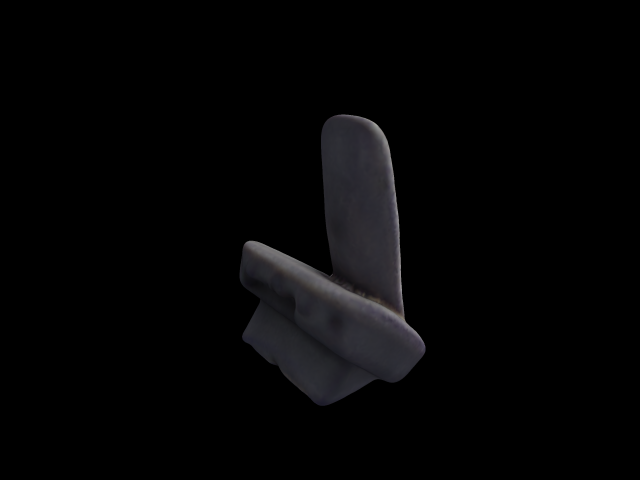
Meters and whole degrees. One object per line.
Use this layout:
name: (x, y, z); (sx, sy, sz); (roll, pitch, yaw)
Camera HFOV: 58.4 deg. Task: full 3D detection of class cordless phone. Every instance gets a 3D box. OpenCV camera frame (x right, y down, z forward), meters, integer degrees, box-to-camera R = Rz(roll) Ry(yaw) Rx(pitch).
cordless phone: (0.004, 0.001, 0.400); (0.094, 0.185, 0.147); (-17, 27, -38)
